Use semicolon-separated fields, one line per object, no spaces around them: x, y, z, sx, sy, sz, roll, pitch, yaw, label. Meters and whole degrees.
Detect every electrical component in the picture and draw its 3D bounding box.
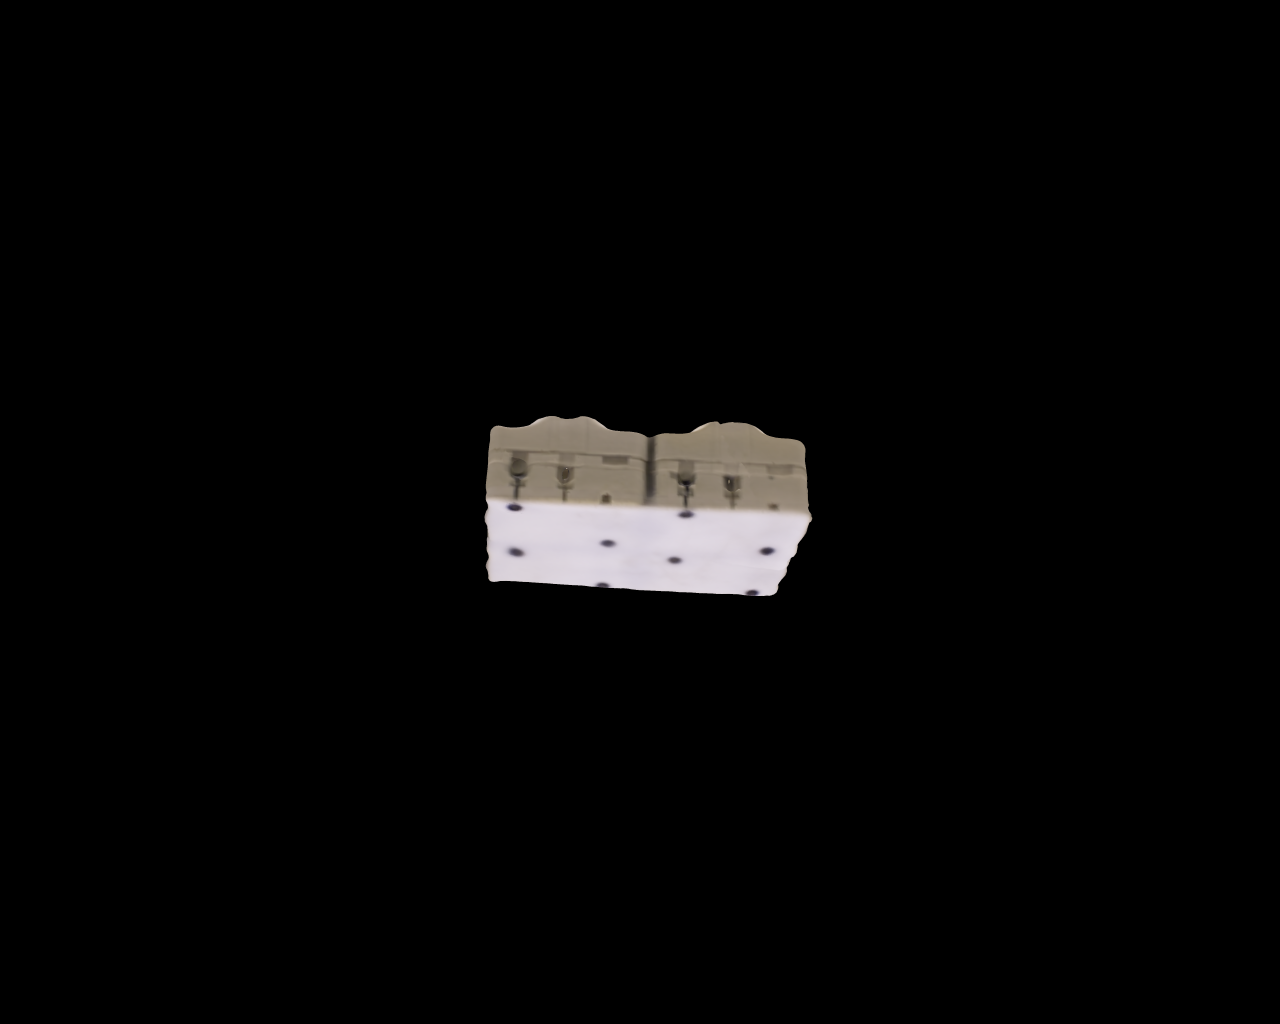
0.001;-0.003;0.650;0.186;0.060;0.105;3;-32;-5;electrical component
